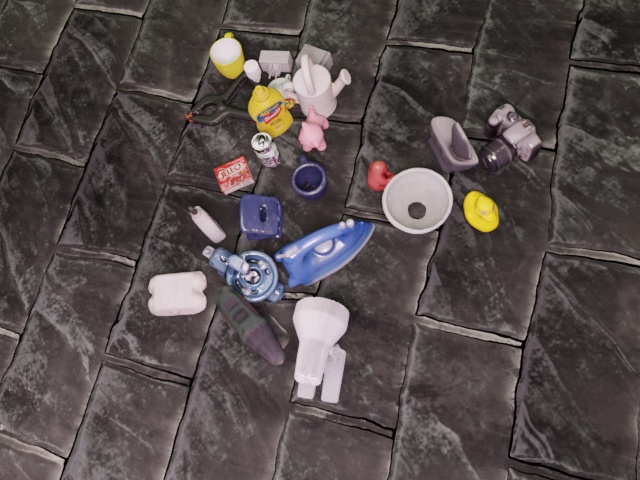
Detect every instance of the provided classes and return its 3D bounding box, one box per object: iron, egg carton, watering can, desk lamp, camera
[{"bbox_3d":[0.012,0.005,1.361,0.258,0.141,0.118,-30,70,-1],"label":"iron"},{"bbox_3d":[-0.352,0.134,1.418,0.150,0.069,0.107,-6,71,8],"label":"egg carton"},{"bbox_3d":[-0.011,-0.403,1.469,0.173,0.194,0.101,-25,70,1],"label":"watering can"},{"bbox_3d":[-0.001,0.243,1.248,0.117,0.214,0.203,5,73,12],"label":"desk lamp"},{"bbox_3d":[0.444,-0.242,1.390,0.137,0.101,0.143,-35,70,-3],"label":"camera"}]

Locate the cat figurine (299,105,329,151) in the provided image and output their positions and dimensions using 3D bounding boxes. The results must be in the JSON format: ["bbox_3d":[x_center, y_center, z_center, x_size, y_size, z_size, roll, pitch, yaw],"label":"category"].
[{"bbox_3d":[-0.020,-0.283,1.472,0.067,0.118,0.128,-1,72,10],"label":"cat figurine"}]

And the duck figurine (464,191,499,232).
[{"bbox_3d":[0.384,-0.077,1.354,0.077,0.086,0.104,-27,70,0],"label":"duck figurine"}]

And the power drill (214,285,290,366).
[{"bbox_3d":[-0.138,0.202,1.286,0.076,0.209,0.229,-45,71,-6],"label":"power drill"}]

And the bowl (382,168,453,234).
[{"bbox_3d":[0.236,-0.086,1.388,0.167,0.075,0.167,-3,72,9],"label":"bowl"}]

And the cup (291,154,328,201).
[{"bbox_3d":[-0.025,-0.149,1.441,0.091,0.095,0.117,-19,70,3],"label":"cup"}]

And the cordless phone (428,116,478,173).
[{"bbox_3d":[0.320,-0.253,1.369,0.094,0.185,0.147,-27,70,1],"label":"cordless phone"}]

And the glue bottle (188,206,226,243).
[{"bbox_3d":[-0.289,-0.050,1.412,0.037,0.173,0.078,-38,70,-4],"label":"glue bottle"}]

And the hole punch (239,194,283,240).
[{"bbox_3d":[-0.146,-0.061,1.435,0.101,0.091,0.108,-4,72,8],"label":"hole punch"}]

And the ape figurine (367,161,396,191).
[{"bbox_3d":[0.148,-0.166,1.419,0.076,0.092,0.077,-31,70,-1],"label":"ape figurine"}]

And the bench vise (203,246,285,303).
[{"bbox_3d":[-0.196,0.074,1.332,0.207,0.220,0.121,9,74,13],"label":"bench vise"}]
